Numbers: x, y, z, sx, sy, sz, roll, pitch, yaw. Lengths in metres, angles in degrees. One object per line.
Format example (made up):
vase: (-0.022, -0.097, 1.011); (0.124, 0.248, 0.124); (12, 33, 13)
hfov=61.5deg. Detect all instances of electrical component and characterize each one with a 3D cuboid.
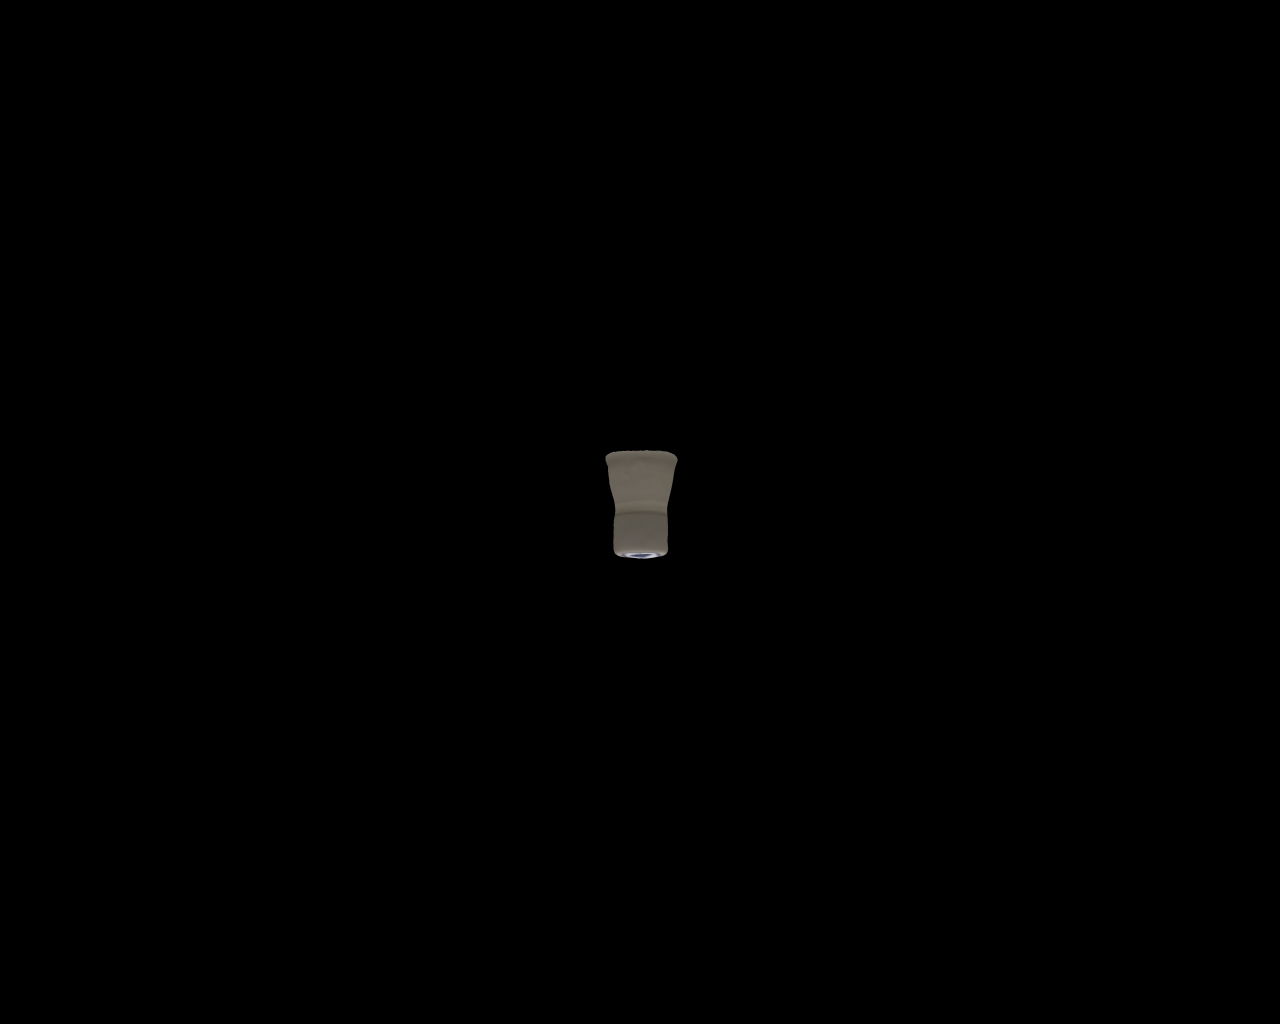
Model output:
electrical component: (0.001, -0.003, 0.650); (0.044, 0.065, 0.044); (0, -9, 0)
